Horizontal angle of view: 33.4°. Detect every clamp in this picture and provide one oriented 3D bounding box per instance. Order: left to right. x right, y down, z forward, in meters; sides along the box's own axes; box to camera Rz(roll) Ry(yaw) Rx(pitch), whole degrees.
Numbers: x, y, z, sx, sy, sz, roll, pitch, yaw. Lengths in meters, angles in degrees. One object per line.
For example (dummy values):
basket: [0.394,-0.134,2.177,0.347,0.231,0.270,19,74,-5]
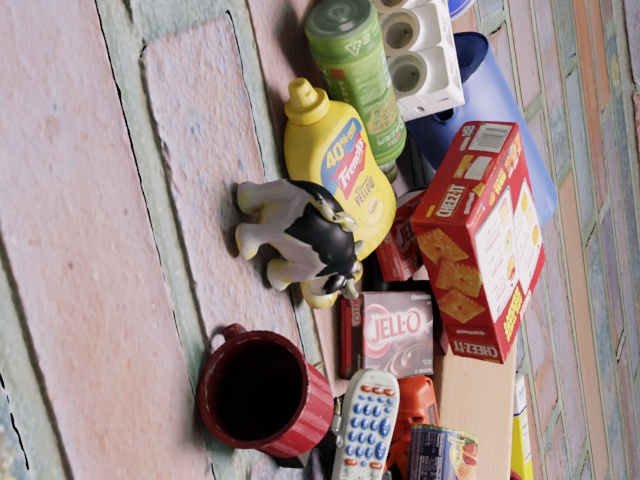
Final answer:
clamp: [0.071,0.033,1.158,0.120,0.039,0.171,5,83,-49]

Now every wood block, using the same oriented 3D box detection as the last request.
wood block: [0.174,0.216,1.262,0.090,0.091,0.206,105,-7,-67]

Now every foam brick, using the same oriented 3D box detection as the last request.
foam brick: [0.122,0.090,1.242,0.051,0.053,0.078,56,38,-47]

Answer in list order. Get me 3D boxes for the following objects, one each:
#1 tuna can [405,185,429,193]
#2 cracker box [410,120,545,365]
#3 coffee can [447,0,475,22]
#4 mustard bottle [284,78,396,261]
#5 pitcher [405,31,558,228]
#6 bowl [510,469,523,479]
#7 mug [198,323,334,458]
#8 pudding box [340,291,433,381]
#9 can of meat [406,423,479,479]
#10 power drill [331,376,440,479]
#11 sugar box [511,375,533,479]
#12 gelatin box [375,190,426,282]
tuna can: [0.124,-0.019,1.222,0.033,0.086,0.086,16,72,-62]
cracker box: [0.176,0.003,1.156,0.164,0.072,0.213,-59,143,-36]
coffee can: [0.116,-0.325,1.223,0.140,0.103,0.103,41,50,-57]
mustard bottle: [0.012,-0.074,1.014,0.096,0.058,0.191,-54,136,-30]
pitcher: [0.187,-0.122,1.269,0.149,0.145,0.242,-49,124,-20]
bowl: [0.198,0.361,1.335,0.161,0.055,0.162,-1,91,-44]
mug: [-0.044,0.118,0.852,0.117,0.093,0.081,57,5,28]
pudding box: [0.070,0.098,1.104,0.113,0.039,0.090,1,90,-47]
can of meat: [0.125,0.237,1.093,0.102,0.058,0.084,35,58,-59]
power drill: [0.067,0.211,1.103,0.187,0.057,0.184,-39,126,-57]
sugar box: [0.227,0.266,1.400,0.048,0.093,0.176,-28,111,-63]
gelatin box: [0.090,-0.005,1.131,0.089,0.030,0.073,-32,110,-51]
